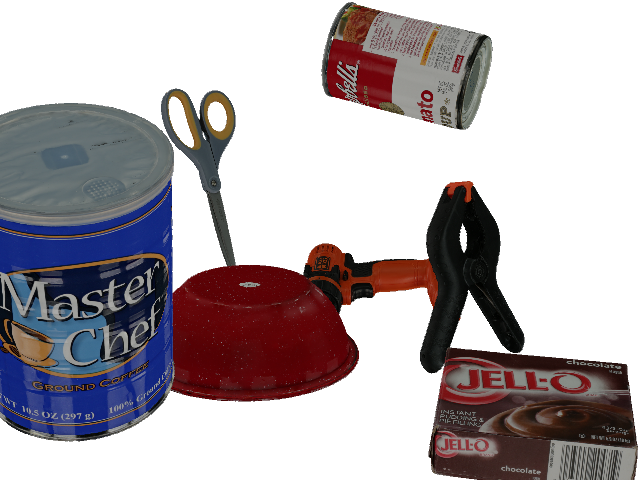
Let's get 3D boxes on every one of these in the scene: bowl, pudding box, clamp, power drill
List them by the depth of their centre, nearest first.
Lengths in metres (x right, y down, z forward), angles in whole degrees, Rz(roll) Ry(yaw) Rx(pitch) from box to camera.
[{"bbox_3d":[0.125,0.103,0.627,0.113,0.039,0.090,6,26,9],"label":"pudding box"},{"bbox_3d":[-0.052,0.057,0.766,0.162,0.055,0.162,1,17,0],"label":"bowl"},{"bbox_3d":[0.125,0.036,0.960,0.120,0.171,0.039,-19,8,-41],"label":"clamp"},{"bbox_3d":[0.068,0.058,1.240,0.187,0.057,0.184,1,28,4],"label":"power drill"}]

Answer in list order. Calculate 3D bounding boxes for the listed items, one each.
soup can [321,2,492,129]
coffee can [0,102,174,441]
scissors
[{"bbox_3d":[0.061,-0.121,0.741,0.102,0.068,0.068,17,5,17],"label":"soup can"},{"bbox_3d":[-0.126,0.016,0.542,0.103,0.140,0.103,3,35,-3],"label":"coffee can"},{"bbox_3d":[-0.107,-0.076,1.155,0.096,0.202,0.016,-33,13,-36],"label":"scissors"}]
